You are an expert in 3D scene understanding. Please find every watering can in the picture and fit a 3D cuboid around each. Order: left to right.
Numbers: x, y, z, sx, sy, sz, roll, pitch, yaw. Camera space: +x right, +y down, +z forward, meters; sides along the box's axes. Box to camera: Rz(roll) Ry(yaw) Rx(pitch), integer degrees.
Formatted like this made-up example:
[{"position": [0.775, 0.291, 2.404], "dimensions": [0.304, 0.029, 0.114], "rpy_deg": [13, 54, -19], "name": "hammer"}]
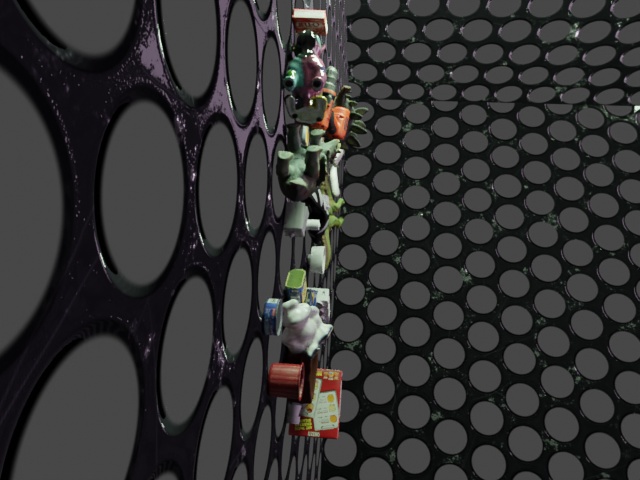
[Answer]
[{"position": [0.047, -0.345, 2.098], "dimensions": [0.224, 0.104, 0.348], "rpy_deg": [-12, 95, -84], "name": "watering can"}]

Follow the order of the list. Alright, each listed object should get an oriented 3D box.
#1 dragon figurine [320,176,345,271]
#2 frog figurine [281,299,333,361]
[{"position": [0.006, -0.105, 2.090], "dimensions": [0.239, 0.122, 0.418], "rpy_deg": [48, 40, -57], "name": "dragon figurine"}, {"position": [-0.059, 0.237, 1.441], "dimensions": [0.137, 0.158, 0.123], "rpy_deg": [-47, -168, -2], "name": "frog figurine"}]
